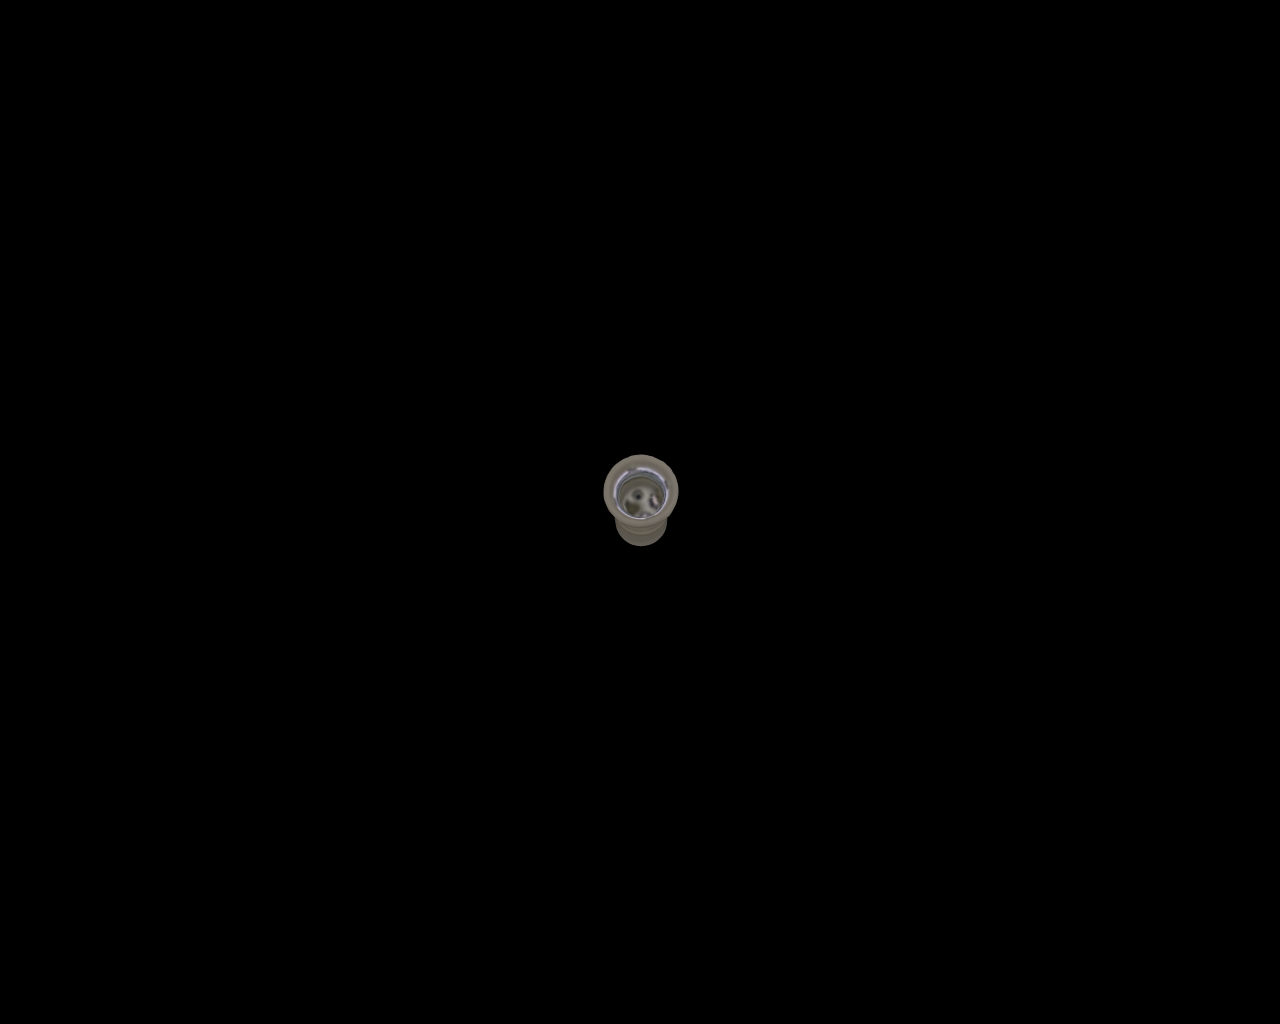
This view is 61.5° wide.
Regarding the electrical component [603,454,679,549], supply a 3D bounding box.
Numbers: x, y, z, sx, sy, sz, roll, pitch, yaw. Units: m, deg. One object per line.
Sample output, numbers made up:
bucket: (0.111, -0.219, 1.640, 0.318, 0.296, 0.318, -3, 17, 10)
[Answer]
electrical component: (0.001, -0.003, 0.650, 0.044, 0.044, 0.065, 0, -19, 0)
